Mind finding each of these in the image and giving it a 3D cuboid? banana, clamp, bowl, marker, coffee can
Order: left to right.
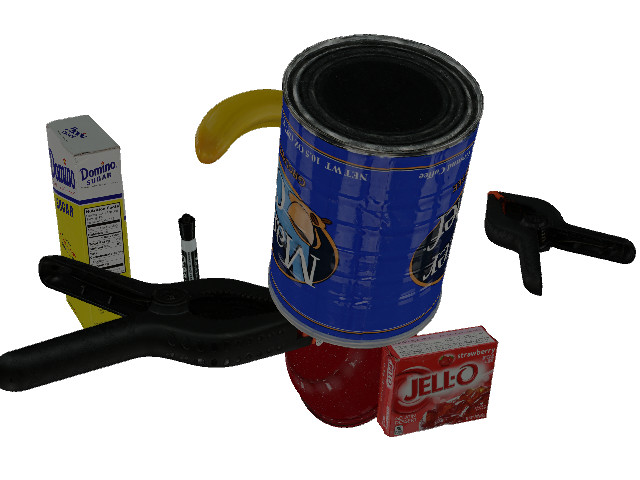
[{"bbox_3d":[-0.109,0.049,0.730,0.209,0.036,0.164,-2,25,-10],"label":"clamp"},{"bbox_3d":[-0.146,0.024,1.197,0.020,0.121,0.020,-1,32,0],"label":"marker"},{"bbox_3d":[-0.062,-0.114,1.025,0.070,0.037,0.197,42,34,23],"label":"banana"},{"bbox_3d":[0.016,0.102,1.063,0.162,0.162,0.055,0,-17,44],"label":"bowl"},{"bbox_3d":[0.026,-0.025,0.581,0.102,0.140,0.103,3,43,-3],"label":"coffee can"},{"bbox_3d":[0.228,-0.006,1.065,0.120,0.039,0.171,-8,33,-15],"label":"clamp"}]

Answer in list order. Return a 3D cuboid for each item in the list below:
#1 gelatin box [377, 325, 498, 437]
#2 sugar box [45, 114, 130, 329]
[{"bbox_3d":[0.090,0.109,0.830,0.089,0.073,0.030,-7,29,-20],"label":"gelatin box"},{"bbox_3d":[-0.198,-0.010,0.916,0.048,0.176,0.093,-15,29,-23],"label":"sugar box"}]
